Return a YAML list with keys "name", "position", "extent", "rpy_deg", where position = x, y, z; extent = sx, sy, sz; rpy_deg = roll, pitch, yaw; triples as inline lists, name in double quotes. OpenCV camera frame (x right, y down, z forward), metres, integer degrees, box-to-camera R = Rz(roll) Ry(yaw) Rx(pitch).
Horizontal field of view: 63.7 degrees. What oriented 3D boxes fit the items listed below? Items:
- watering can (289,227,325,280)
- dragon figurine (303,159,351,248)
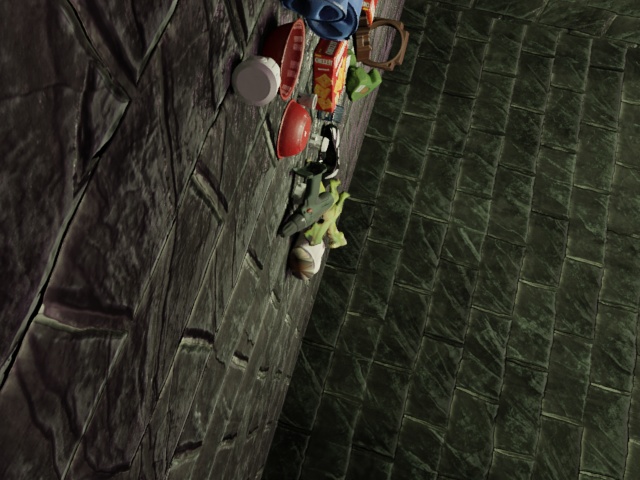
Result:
- name: "watering can"
  position: [-0.048, 0.002, 1.954]
  extent: [0.104, 0.340, 0.229]
  rpy_deg: [5, 37, 18]
- name: "dragon figurine"
  position: [0.006, -0.094, 1.863]
  extent: [0.122, 0.247, 0.404]
  rpy_deg: [3, -23, 31]
